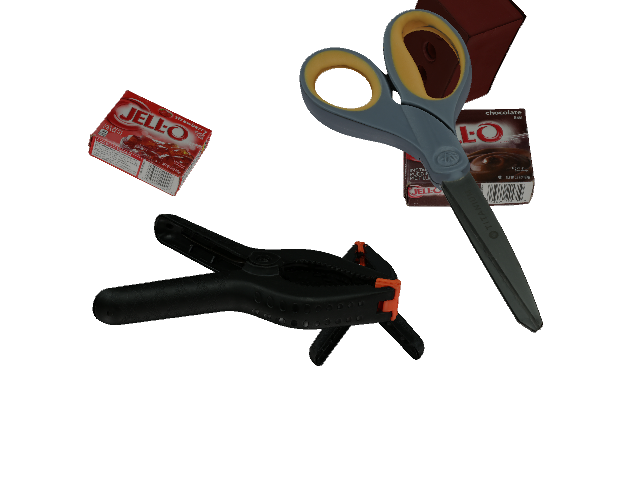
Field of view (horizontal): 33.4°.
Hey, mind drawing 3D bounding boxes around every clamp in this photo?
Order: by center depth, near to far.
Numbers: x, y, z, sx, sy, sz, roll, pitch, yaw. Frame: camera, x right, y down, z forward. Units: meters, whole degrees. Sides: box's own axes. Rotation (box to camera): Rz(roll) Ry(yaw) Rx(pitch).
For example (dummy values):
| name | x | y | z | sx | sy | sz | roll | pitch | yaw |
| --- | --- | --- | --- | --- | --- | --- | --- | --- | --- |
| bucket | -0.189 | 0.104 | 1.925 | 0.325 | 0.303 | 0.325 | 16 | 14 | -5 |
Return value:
| name | x | y | z | sx | sy | sz | roll | pitch | yaw |
| --- | --- | --- | --- | --- | --- | --- | --- | --- | --- |
| clamp | -0.048 | 0.025 | 0.785 | 0.210 | 0.036 | 0.164 | 5 | 24 | -1 |
| clamp | 0.057 | 0.070 | 1.171 | 0.120 | 0.171 | 0.039 | 6 | -42 | 5 |

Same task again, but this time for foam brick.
| name | x | y | z | sx | sy | sz | roll | pitch | yaw |
| --- | --- | --- | --- | --- | --- | --- | --- | --- | --- |
| foam brick | 0.092 | -0.135 | 0.721 | 0.051 | 0.053 | 0.078 | -25 | -25 | -27 |

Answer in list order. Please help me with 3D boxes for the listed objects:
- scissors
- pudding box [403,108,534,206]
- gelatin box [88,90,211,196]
| name | x | y | z | sx | sy | sz | roll | pitch | yaw |
| --- | --- | --- | --- | --- | --- | --- | --- | --- | --- |
| scissors | 0.040 | -0.038 | 0.501 | 0.096 | 0.201 | 0.016 | -6 | -39 | 4 |
| pudding box | 0.131 | -0.075 | 0.958 | 0.113 | 0.090 | 0.039 | 0 | -37 | 2 |
| gelatin box | -0.153 | -0.089 | 0.961 | 0.089 | 0.073 | 0.030 | 26 | -45 | -1 |
